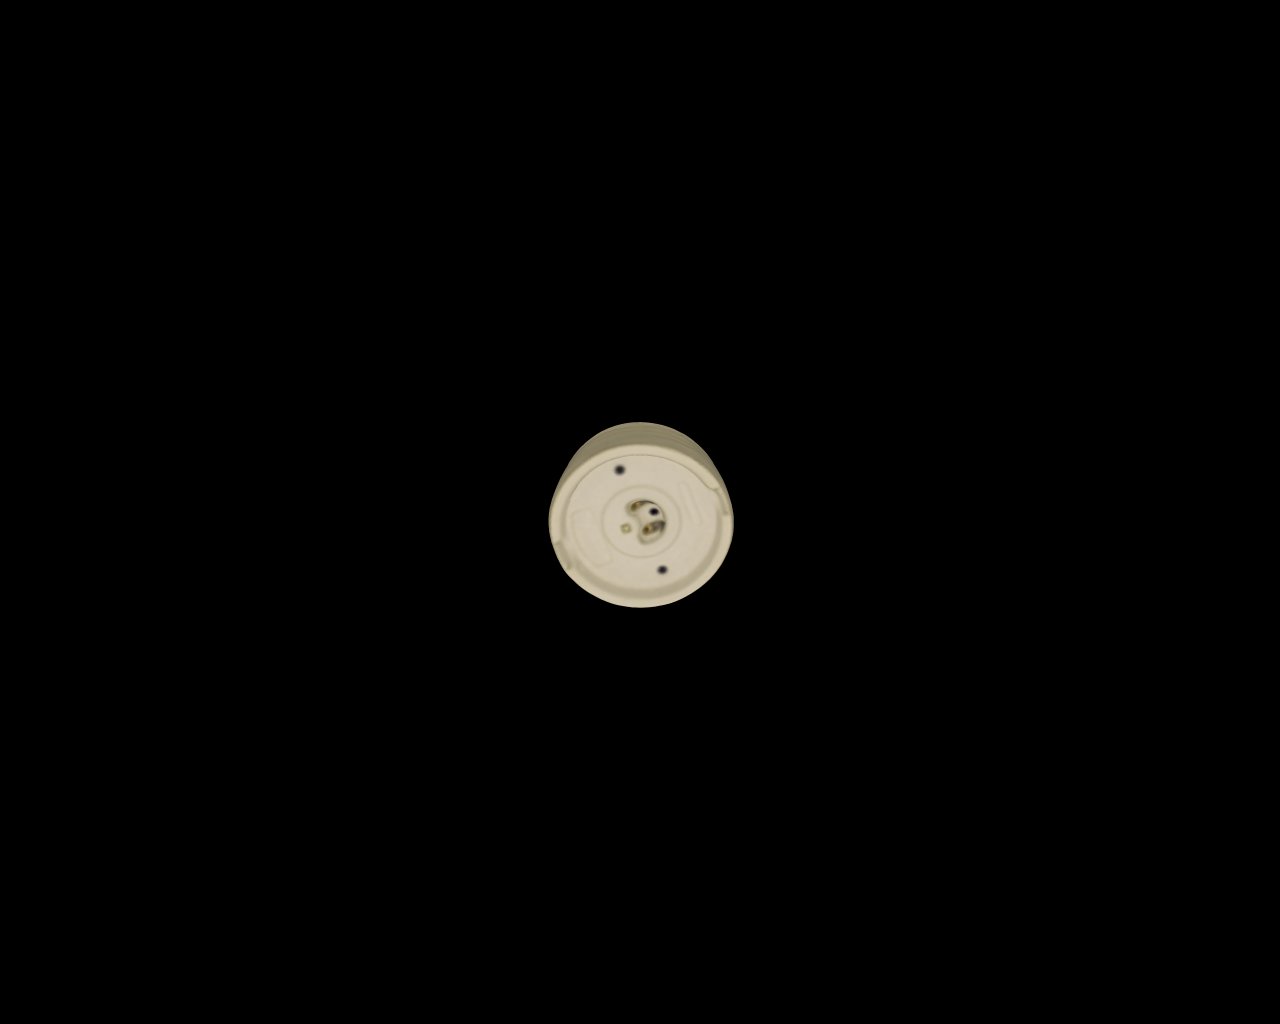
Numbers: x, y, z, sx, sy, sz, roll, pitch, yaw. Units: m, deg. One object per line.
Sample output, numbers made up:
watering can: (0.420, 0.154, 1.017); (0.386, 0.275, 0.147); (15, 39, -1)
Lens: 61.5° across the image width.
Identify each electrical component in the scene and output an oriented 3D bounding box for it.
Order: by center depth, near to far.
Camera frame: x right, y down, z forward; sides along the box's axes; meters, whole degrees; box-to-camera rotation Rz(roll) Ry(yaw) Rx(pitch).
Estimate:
electrical component: (0.001, -0.003, 0.650); (0.108, 0.108, 0.060); (0, 25, 0)
